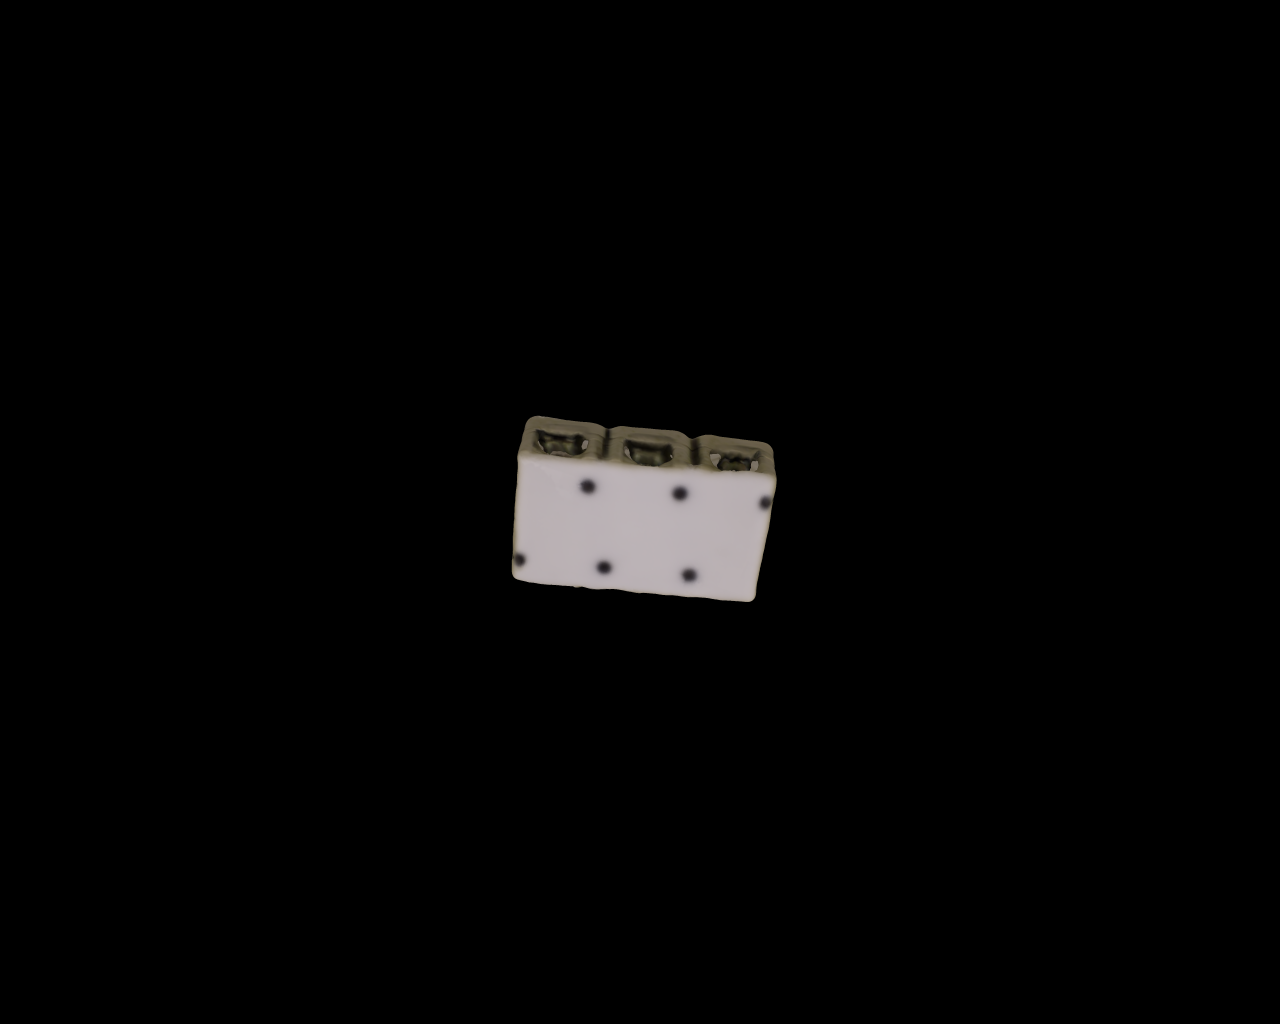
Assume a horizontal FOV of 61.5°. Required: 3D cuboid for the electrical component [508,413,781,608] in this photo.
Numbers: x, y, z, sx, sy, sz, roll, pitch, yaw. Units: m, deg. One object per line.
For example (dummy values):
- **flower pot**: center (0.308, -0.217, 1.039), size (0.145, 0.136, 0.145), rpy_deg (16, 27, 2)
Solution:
- **electrical component**: center (0.001, -0.003, 0.650), size (0.150, 0.089, 0.062), rpy_deg (6, 27, -3)
